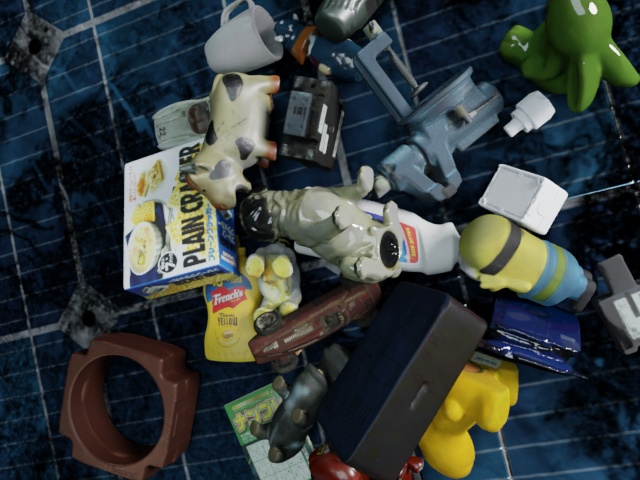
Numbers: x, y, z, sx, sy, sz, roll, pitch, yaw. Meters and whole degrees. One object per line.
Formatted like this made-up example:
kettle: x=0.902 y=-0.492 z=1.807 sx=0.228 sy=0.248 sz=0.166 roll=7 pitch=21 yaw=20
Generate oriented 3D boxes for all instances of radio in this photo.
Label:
radio: x=0.095 y=0.168 z=0.676 sx=0.073 sy=0.131 sz=0.229 roll=36 pitch=84 yaw=-20

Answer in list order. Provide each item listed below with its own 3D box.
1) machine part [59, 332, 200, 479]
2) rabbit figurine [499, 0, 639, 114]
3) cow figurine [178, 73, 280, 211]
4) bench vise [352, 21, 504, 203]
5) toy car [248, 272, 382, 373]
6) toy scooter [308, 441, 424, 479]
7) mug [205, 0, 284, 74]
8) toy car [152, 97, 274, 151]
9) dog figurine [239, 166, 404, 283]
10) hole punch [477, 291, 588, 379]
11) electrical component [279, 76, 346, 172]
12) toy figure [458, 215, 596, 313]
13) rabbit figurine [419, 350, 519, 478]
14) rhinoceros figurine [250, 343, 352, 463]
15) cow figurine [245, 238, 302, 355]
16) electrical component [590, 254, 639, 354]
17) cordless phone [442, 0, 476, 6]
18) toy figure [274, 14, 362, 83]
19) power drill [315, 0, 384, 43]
machine part: x=-0.303 y=0.260 z=0.862 sx=0.202 sy=0.087 sz=0.200 roll=10 pitch=93 yaw=14
rabbit figurine: x=0.299 y=-0.233 z=0.649 sx=0.121 sy=0.170 sz=0.159 roll=-28 pitch=82 yaw=15
cow figurine: x=-0.126 y=-0.137 z=0.748 sx=0.127 sy=0.085 sz=0.194 roll=6 pitch=84 yaw=-15
bench vise: x=0.118 y=-0.173 z=0.717 sx=0.223 sy=0.129 sz=0.240 roll=-37 pitch=98 yaw=5
toy car: x=-0.001 y=0.112 z=0.742 sx=0.202 sy=0.053 sz=0.089 roll=-27 pitch=123 yaw=-17
toy scooter: x=0.075 y=0.321 z=0.743 sx=0.184 sy=0.075 sz=0.135 roll=23 pitch=128 yaw=10
mug: x=-0.125 y=-0.305 z=0.818 sx=0.107 sy=0.081 sz=0.109 roll=-20 pitch=90 yaw=24
toy car: x=-0.168 y=-0.191 z=0.841 sx=0.202 sy=0.056 sz=0.073 roll=-13 pitch=86 yaw=16
dog figurine: x=-0.001 y=-0.006 z=0.719 sx=0.191 sy=0.121 sz=0.172 roll=-6 pitch=120 yaw=41
hole punch: x=0.269 y=0.118 z=0.689 sx=0.142 sy=0.115 sz=0.092 roll=19 pitch=87 yaw=15
electrical component: x=-0.010 y=-0.163 z=0.756 sx=0.058 sy=0.134 sz=0.114 roll=10 pitch=90 yaw=15
toy figure: x=0.261 y=0.028 z=0.685 sx=0.180 sy=0.082 sz=0.089 roll=18 pitch=99 yaw=-4
rabbit figurine: x=0.170 y=0.236 z=0.716 sx=0.163 sy=0.122 sz=0.173 roll=11 pitch=109 yaw=19
rhinoceros figurine: x=-0.017 y=0.234 z=0.768 sx=0.073 sy=0.112 sz=0.190 roll=41 pitch=102 yaw=42
cow figurine: x=-0.057 y=0.086 z=0.798 sx=0.068 sy=0.098 sz=0.167 roll=-4 pitch=107 yaw=10
electrical component: x=0.389 y=0.078 z=0.685 sx=0.075 sy=0.047 sz=0.119 roll=-30 pitch=81 yaw=13
cordless phone: x=0.175 y=-0.395 z=0.679 sx=0.089 sy=0.184 sz=0.146 roll=-16 pitch=86 yaw=20
toy figure: x=-0.002 y=-0.280 z=0.794 sx=0.155 sy=0.064 sz=0.057 roll=30 pitch=133 yaw=18
power drill: x=0.019 y=-0.401 z=0.774 sx=0.207 sy=0.086 sz=0.232 roll=23 pitch=78 yaw=12
